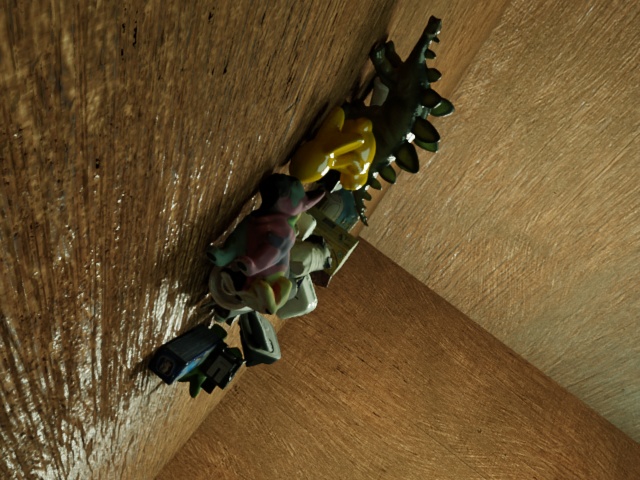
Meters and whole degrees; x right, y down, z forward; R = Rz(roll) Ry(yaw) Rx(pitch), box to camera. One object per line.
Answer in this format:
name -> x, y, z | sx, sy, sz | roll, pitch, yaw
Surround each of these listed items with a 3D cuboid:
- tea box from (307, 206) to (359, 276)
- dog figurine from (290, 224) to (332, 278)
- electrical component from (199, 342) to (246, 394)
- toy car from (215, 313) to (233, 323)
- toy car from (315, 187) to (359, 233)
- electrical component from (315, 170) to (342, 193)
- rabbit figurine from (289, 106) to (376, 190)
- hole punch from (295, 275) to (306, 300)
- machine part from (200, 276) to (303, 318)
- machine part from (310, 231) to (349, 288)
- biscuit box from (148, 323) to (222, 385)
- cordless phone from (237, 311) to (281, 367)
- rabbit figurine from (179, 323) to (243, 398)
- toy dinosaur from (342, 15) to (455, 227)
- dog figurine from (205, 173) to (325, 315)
tea box -> -0.003, -0.004, 1.328 | 0.098, 0.170, 0.068 | -56, 173, 36
dog figurine -> -0.076, 0.040, 1.113 | 0.190, 0.172, 0.121 | 26, 64, -73
electrical component -> -0.230, 0.296, 1.205 | 0.119, 0.075, 0.048 | -48, 175, 5
toy car -> -0.173, 0.103, 1.212 | 0.201, 0.056, 0.073 | -52, 180, 3
toy car -> 0.031, -0.087, 1.391 | 0.103, 0.162, 0.109 | 20, 121, -36
electrical component -> 0.053, -0.181, 1.276 | 0.134, 0.058, 0.115 | -55, 175, 14
rabbit figurine -> 0.024, -0.154, 0.979 | 0.173, 0.122, 0.162 | -24, 165, -35
hole punch -> -0.093, 0.078, 1.336 | 0.092, 0.142, 0.116 | -51, -173, -6
machine part -> -0.135, 0.106, 1.118 | 0.243, 0.079, 0.079 | -12, 146, -39
machine part -> 0.023, 0.016, 1.536 | 0.201, 0.087, 0.201 | -64, 177, -58
biscuit box -> -0.279, 0.236, 1.130 | 0.059, 0.063, 0.202 | -53, 173, 9
cordless phone -> -0.156, 0.194, 1.266 | 0.089, 0.147, 0.184 | -14, 127, -8
rabbit figurine -> -0.274, 0.314, 1.329 | 0.159, 0.121, 0.170 | -42, 166, -29
toy dinosaur -> 0.136, -0.216, 1.057 | 0.105, 0.199, 0.471 | -43, 167, -41
dog figurine -> -0.074, -0.005, 0.926 | 0.219, 0.109, 0.191 | -49, 133, -29
